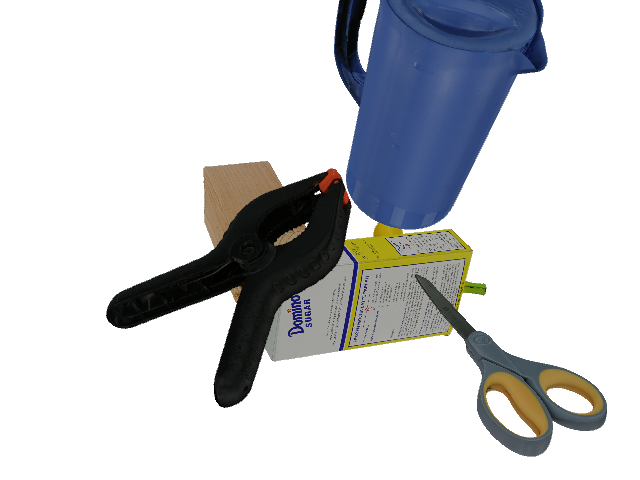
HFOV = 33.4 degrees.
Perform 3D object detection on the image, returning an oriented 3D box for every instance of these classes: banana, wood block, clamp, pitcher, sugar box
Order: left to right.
[{"bbox_3d":[-0.084,-0.015,1.331,0.090,0.090,0.206,-6,29,-15],"label":"wood block"},{"bbox_3d":[-0.037,0.025,0.656,0.120,0.171,0.039,42,-16,35],"label":"clamp"},{"bbox_3d":[0.037,0.045,0.913,0.176,0.093,0.048,-4,32,-23],"label":"sugar box"},{"bbox_3d":[0.101,0.022,1.192,0.069,0.037,0.198,3,24,-32],"label":"banana"},{"bbox_3d":[0.087,-0.129,0.940,0.145,0.149,0.243,-1,-38,-13],"label":"pitcher"}]

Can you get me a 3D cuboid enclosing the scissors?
[{"bbox_3d":[0.135,0.079,0.761,0.096,0.016,0.202,0,32,-9],"label":"scissors"}]
